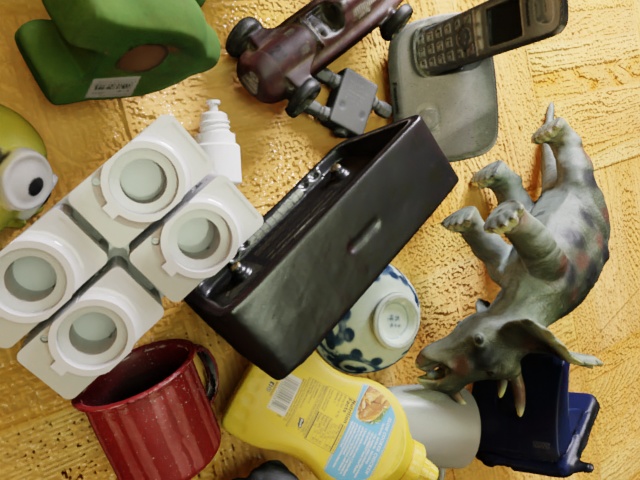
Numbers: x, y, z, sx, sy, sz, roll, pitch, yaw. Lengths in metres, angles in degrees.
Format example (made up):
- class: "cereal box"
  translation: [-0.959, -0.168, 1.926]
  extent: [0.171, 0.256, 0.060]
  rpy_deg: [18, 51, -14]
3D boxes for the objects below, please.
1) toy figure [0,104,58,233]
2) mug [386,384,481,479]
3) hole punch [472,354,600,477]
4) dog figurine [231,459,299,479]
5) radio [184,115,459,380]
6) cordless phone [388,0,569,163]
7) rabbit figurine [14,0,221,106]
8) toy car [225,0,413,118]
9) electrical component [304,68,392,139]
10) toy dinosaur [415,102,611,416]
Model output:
- class: "toy figure"
  translation: [-0.254, -0.014, 0.340]
  extent: [0.180, 0.082, 0.089]
  rpy_deg: [-46, 113, -19]
- class: "mug"
  translation: [0.091, 0.195, 0.541]
  extent: [0.107, 0.081, 0.109]
  rpy_deg: [12, 90, -16]
- class: "hole punch"
  translation: [0.224, 0.184, 0.585]
  extent: [0.116, 0.142, 0.092]
  rpy_deg: [-48, 114, -36]
- class: "dog figurine"
  translation: [-0.024, 0.296, 0.458]
  extent: [0.219, 0.108, 0.191]
  rpy_deg: [23, 82, -23]
- class: "radio"
  translation: [-0.001, -0.001, 0.453]
  extent: [0.229, 0.131, 0.073]
  rpy_deg: [-45, 110, -21]
- class: "cordless phone"
  translation: [0.155, -0.152, 0.511]
  extent: [0.089, 0.184, 0.146]
  rpy_deg: [-9, 94, -34]
- class: "rabbit figurine"
  translation: [-0.144, -0.204, 0.385]
  extent: [0.159, 0.121, 0.170]
  rpy_deg: [-19, 84, -32]
- class: "toy car"
  translation: [0.007, -0.195, 0.491]
  extent: [0.202, 0.053, 0.089]
  rpy_deg: [-43, 87, -21]
- class: "electrical component"
  translation: [0.029, -0.131, 0.531]
  extent: [0.094, 0.021, 0.063]
  rpy_deg: [21, 80, -27]
- class: "toy dinosaur"
  translation: [0.247, 0.001, 0.577]
  extent: [0.405, 0.131, 0.192]
  rpy_deg: [-45, 105, -33]
